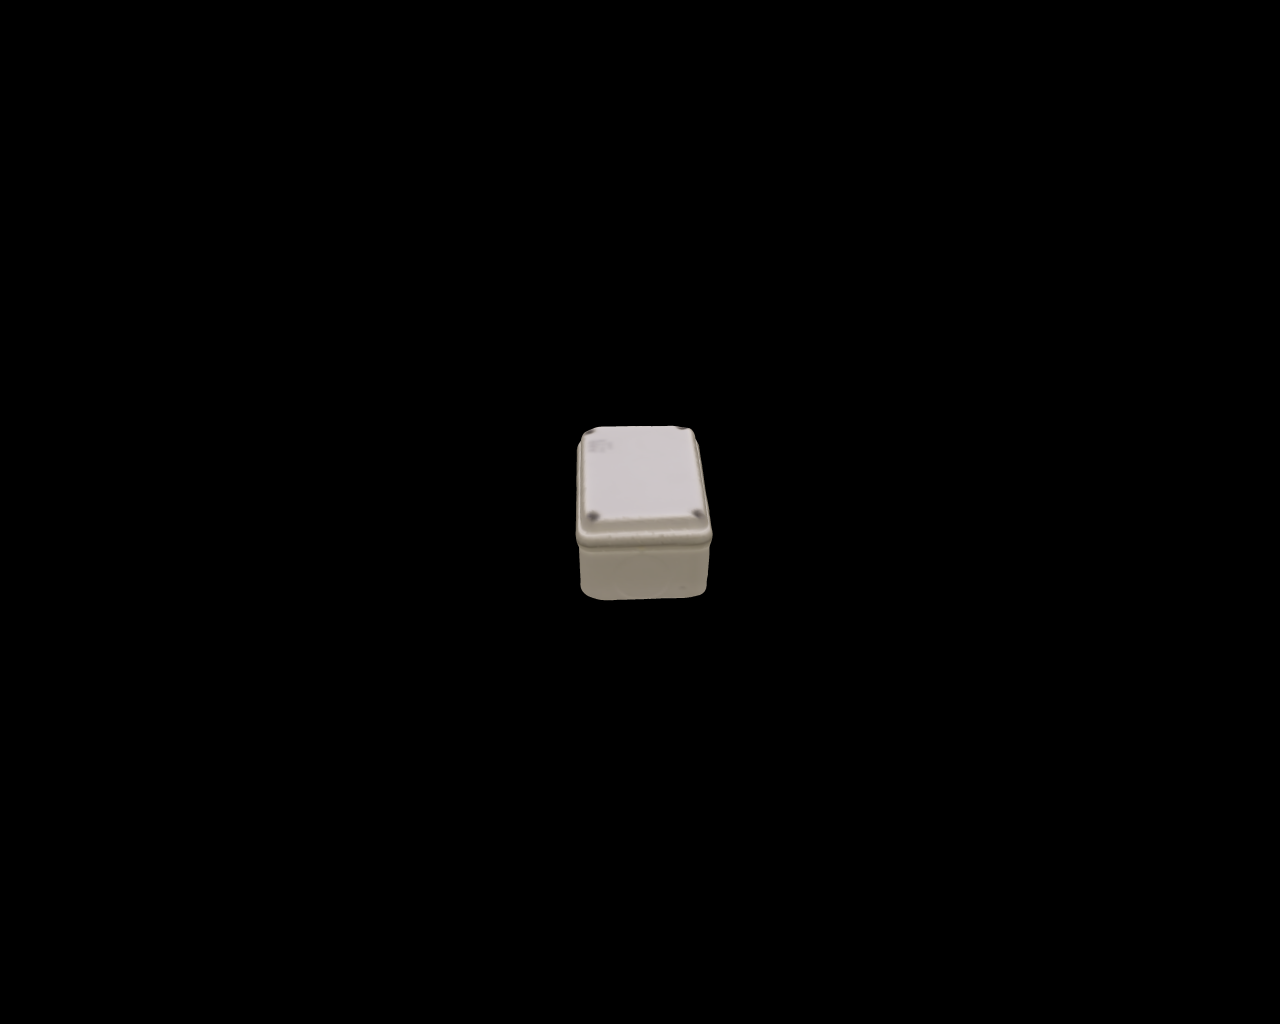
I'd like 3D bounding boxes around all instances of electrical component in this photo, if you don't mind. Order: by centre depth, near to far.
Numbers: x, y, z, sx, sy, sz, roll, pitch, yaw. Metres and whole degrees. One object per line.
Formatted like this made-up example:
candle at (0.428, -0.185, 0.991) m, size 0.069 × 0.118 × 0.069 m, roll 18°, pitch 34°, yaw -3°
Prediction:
electrical component at (0.001, -0.003, 0.650) m, size 0.078 × 0.057 × 0.113 m, roll -1°, pitch 35°, yaw -2°
